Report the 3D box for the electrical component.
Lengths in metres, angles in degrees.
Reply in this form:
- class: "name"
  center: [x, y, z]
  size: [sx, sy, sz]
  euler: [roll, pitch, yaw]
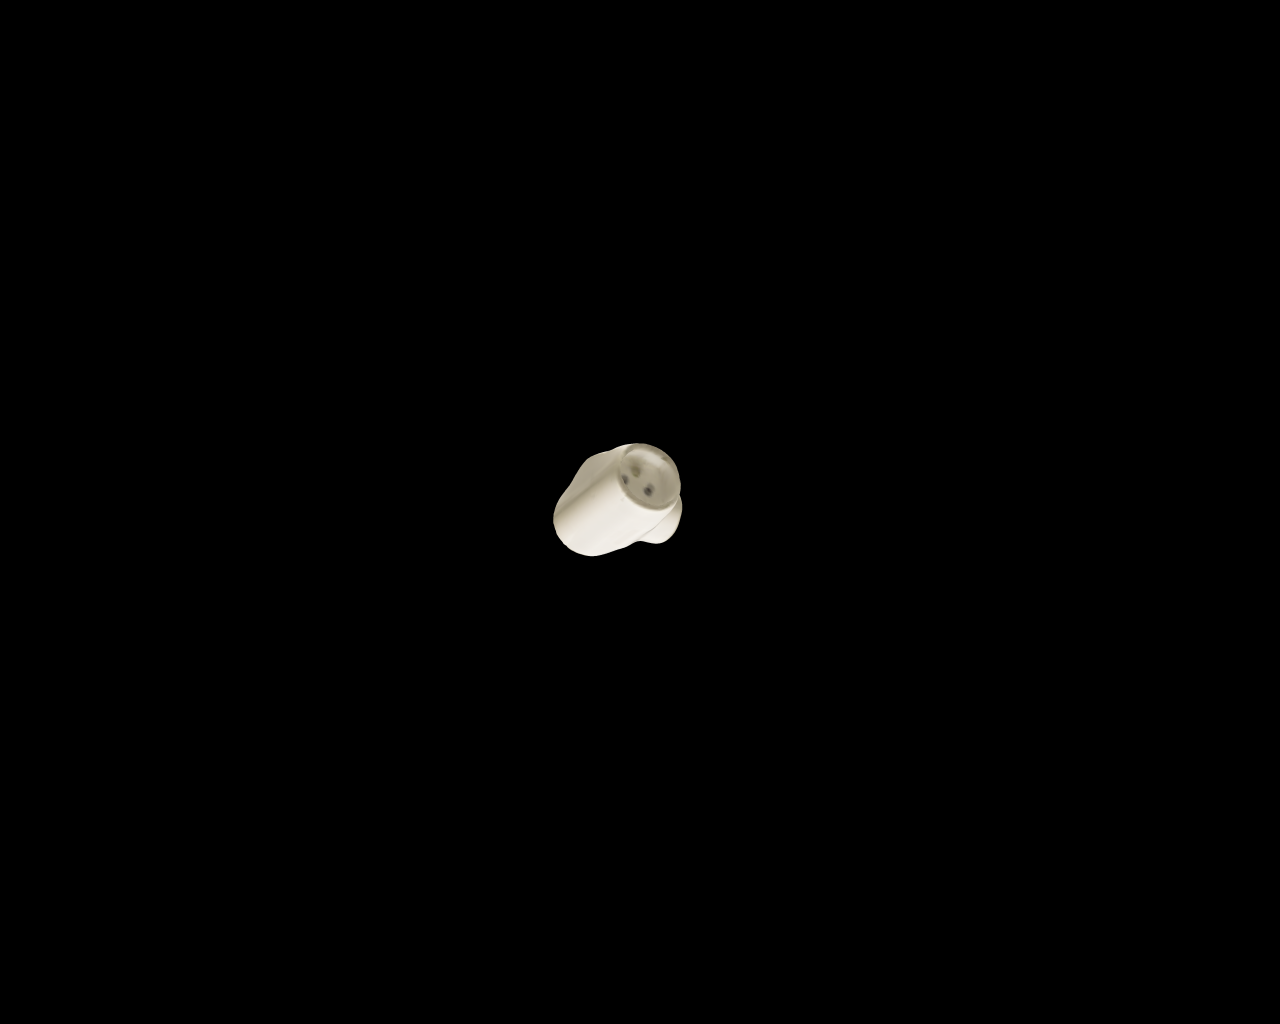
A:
- class: "electrical component"
  center: [0.001, -0.003, 0.650]
  size: [0.079, 0.043, 0.077]
  euler: [15, -30, -28]
